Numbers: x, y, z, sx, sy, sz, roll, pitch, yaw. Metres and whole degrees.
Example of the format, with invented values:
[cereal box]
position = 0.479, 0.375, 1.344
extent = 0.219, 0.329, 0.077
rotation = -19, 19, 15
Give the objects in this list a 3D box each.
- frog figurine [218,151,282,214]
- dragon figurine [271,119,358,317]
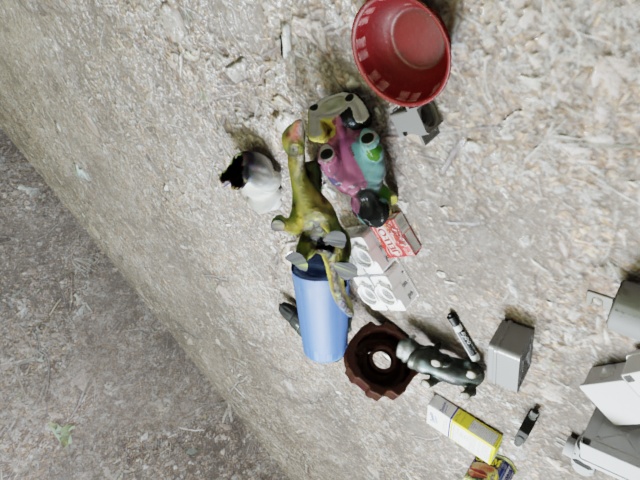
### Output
[frog figurine]
position = -0.135, -0.128, 1.172
extent = 0.137, 0.124, 0.158
rotation = -7, 156, 43
[dragon figurine]
position = 0.003, -0.049, 0.981
extent = 0.122, 0.249, 0.401
rotation = -9, 138, 11
